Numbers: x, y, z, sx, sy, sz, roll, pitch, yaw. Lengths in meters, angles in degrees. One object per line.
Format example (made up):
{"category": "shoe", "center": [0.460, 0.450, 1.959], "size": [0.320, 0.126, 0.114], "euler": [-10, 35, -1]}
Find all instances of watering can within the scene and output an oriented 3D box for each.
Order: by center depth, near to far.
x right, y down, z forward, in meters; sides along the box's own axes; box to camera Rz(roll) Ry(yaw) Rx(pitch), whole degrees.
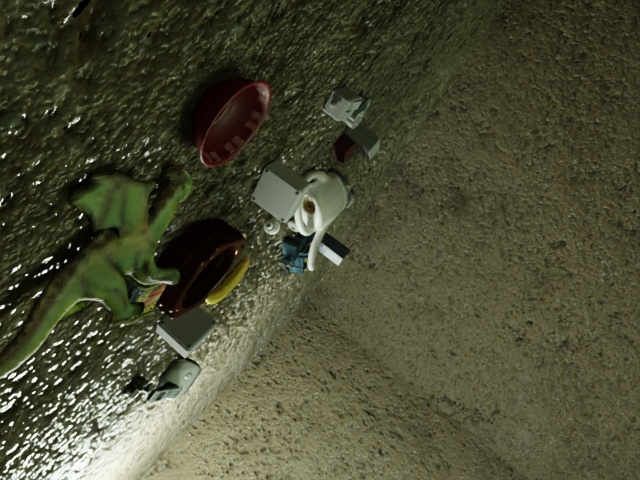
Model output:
{"category": "watering can", "center": [0.005, -0.083, 1.649], "size": [0.228, 0.105, 0.339], "euler": [-38, 136, -35]}

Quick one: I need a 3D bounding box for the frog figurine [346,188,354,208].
{"category": "frog figurine", "center": [0.056, -0.137, 1.945], "size": [0.138, 0.122, 0.159], "euler": [-125, -121, -79]}

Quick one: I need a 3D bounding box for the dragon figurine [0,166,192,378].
{"category": "dragon figurine", "center": [-0.313, 0.009, 0.722], "size": [0.418, 0.123, 0.237], "euler": [-45, 151, -50]}
